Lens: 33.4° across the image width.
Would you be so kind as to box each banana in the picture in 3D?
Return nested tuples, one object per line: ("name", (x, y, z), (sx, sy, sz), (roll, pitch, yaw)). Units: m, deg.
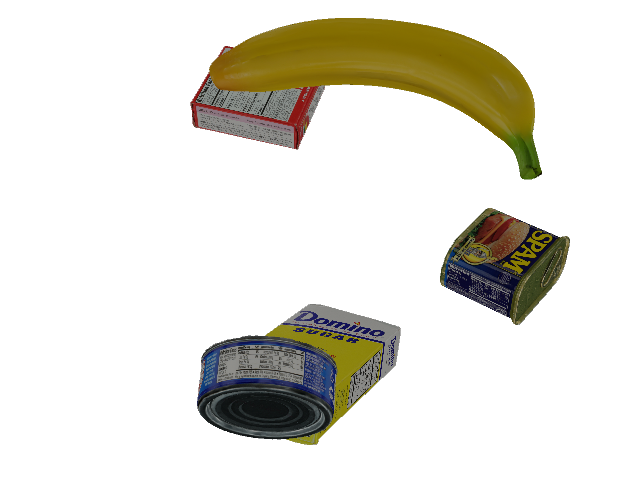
("banana", (0.036, -0.093, 0.592), (0.198, 0.069, 0.037), (17, -31, 18))

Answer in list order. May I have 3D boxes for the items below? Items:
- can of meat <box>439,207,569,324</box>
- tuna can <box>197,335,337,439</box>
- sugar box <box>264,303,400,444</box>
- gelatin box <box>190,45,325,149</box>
("can of meat", (0.174, 0.021, 1.011), (0.084, 0.057, 0.101), (26, 46, 27))
("tuna can", (-0.033, 0.093, 0.659), (0.086, 0.033, 0.086), (3, -31, 2))
("sugar box", (-0.007, 0.105, 0.890), (0.093, 0.048, 0.176), (14, 23, 21))
("gelatin box", (-0.048, -0.114, 0.842), (0.089, 0.073, 0.030), (12, -38, 12))
